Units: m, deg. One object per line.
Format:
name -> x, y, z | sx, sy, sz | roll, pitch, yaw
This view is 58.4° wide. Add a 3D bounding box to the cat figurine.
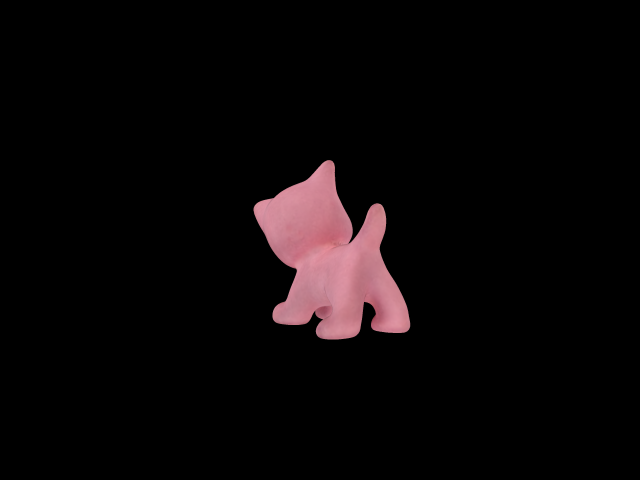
cat figurine -> 0.004, 0.001, 0.400 | 0.067, 0.118, 0.127 | -1, 2, -34
